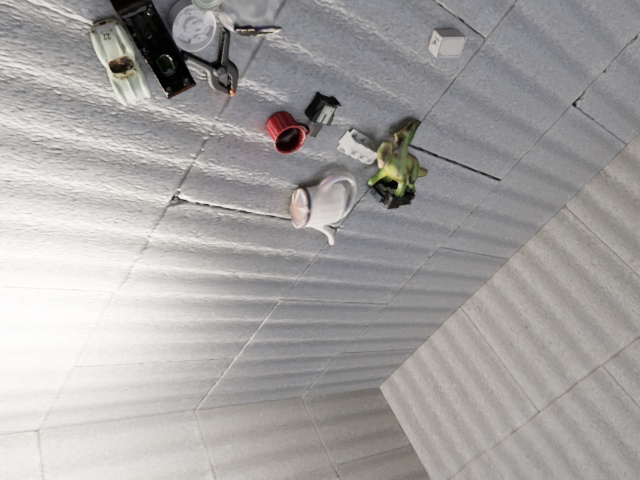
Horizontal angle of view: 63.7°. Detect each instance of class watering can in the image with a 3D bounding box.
[{"bbox_3d":[0.005,-0.086,1.708,0.225,0.106,0.339,-10,139,-26],"label":"watering can"}]

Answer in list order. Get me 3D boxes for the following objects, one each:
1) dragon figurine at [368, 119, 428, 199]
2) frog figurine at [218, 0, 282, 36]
[{"bbox_3d":[0.287,-0.278,1.689,0.415,0.123,0.238,-27,142,-49],"label":"dragon figurine"},{"bbox_3d":[-0.152,-0.522,1.102,0.138,0.123,0.158,-8,102,-17],"label":"frog figurine"}]
